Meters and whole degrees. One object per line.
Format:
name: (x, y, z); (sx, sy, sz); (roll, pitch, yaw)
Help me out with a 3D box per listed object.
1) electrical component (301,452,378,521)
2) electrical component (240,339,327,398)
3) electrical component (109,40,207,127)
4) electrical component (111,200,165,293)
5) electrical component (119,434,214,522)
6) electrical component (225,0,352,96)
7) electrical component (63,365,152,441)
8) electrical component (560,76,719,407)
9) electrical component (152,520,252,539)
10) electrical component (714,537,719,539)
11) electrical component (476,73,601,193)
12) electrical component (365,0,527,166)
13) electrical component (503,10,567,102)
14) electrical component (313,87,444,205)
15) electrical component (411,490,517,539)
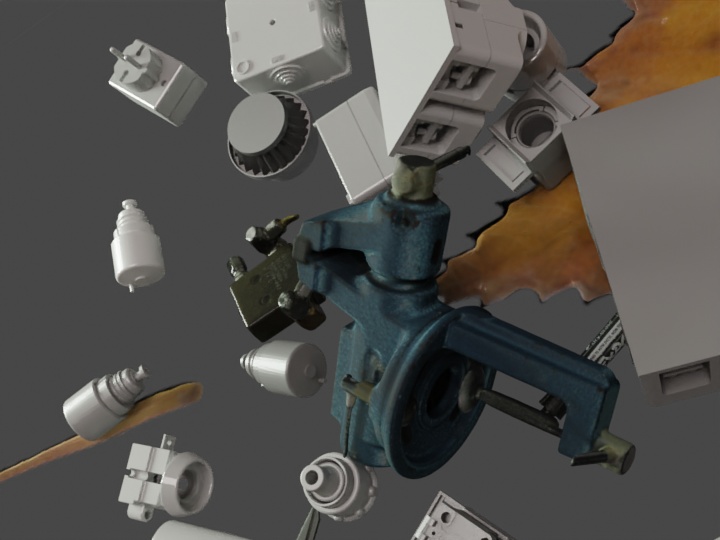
electrical component: (-0.019, 0.147, 0.741); (0.048, 0.062, 0.048); (-9, 69, 23)
electrical component: (-0.060, 0.072, 0.801); (0.078, 0.040, 0.040); (3, 73, 45)
electrical component: (-0.184, -0.168, 0.921); (0.066, 0.077, 0.047); (31, 88, 31)
electrical component: (-0.186, -0.022, 0.894); (0.040, 0.040, 0.078); (-23, 64, 18)
electrical component: (-0.144, 0.158, 0.809); (0.055, 0.048, 0.066); (3, 74, 34)
electrical component: (-0.061, -0.193, 0.886); (0.100, 0.048, 0.099); (-17, 66, 20)
electrical component: (-0.200, 0.103, 0.857); (0.078, 0.040, 0.040); (-37, 61, 10)
electrical component: (0.203, -0.018, 0.671); (0.105, 0.060, 0.186); (-16, 57, 11)
electrical component: (-0.113, 0.226, 0.770); (0.077, 0.044, 0.079); (6, 76, 28)
electrical component: (0.231, 0.181, 0.624); (0.035, 0.035, 0.061); (-32, 64, 13)
electrical component: (0.127, -0.091, 0.751); (0.081, 0.064, 0.042); (-44, 61, 7)
electrical component: (0.058, -0.179, 0.771); (0.105, 0.060, 0.186); (123, 149, -47)
electrical component: (0.119, -0.157, 0.787); (0.055, 0.047, 0.055); (-9, 69, 23)
electrical component: (0.019, -0.079, 0.801); (0.061, 0.062, 0.096); (-31, 62, 13)
electrical component: (0.069, 0.178, 0.687); (0.081, 0.064, 0.042); (29, 86, 31)
